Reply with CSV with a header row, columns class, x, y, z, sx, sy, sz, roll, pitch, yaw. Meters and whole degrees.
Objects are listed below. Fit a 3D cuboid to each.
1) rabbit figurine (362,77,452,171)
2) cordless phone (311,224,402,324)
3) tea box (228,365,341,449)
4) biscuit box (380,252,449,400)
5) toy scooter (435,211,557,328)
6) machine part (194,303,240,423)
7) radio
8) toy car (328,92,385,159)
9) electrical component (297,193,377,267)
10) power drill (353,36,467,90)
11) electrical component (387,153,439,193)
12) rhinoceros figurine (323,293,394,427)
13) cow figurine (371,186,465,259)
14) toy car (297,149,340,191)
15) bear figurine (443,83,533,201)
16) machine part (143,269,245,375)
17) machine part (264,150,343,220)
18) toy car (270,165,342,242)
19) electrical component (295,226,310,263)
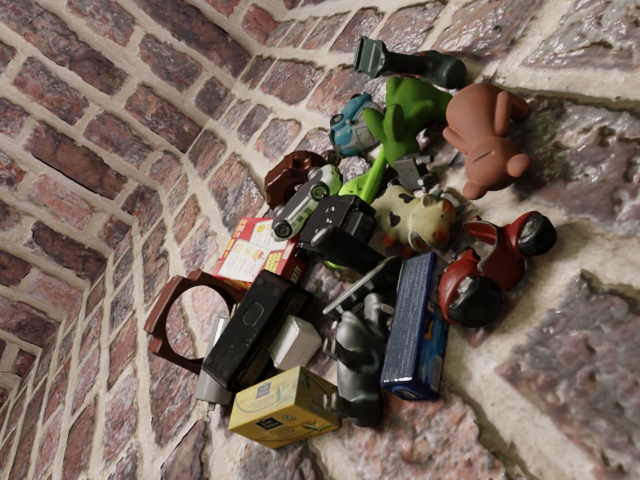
class,x,y,z,sx,sy,sz,roll,pitch,yaw
rabbit figurine,0.166,-0.215,1.019,0.121,0.159,0.170,-2,73,46
cordless phone,0.039,0.059,0.848,0.146,0.184,0.089,-41,34,24
tea box,-0.055,0.270,0.856,0.169,0.098,0.068,-34,34,39
biscuit box,0.140,0.119,0.753,0.063,0.059,0.203,-20,42,46
toy scooter,0.216,0.026,0.722,0.184,0.075,0.135,-49,27,4
machine part,-0.200,0.248,1.104,0.079,0.079,0.243,-10,63,54
radio,-0.115,0.172,1.009,0.073,0.131,0.229,28,82,24
toy car,0.099,-0.258,1.219,0.103,0.109,0.161,17,60,38
electrical component,0.032,-0.019,0.910,0.134,0.058,0.115,8,71,55
power drill,0.175,-0.362,1.107,0.232,0.207,0.086,50,128,55
electrical component,0.167,-0.113,0.968,0.045,0.078,0.102,-40,29,-28
rhinoceros figurine,0.064,0.168,0.772,0.073,0.112,0.190,118,162,-68
cow figurine,0.155,-0.036,0.886,0.127,0.085,0.195,-56,26,11
toy car,-0.020,-0.143,1.319,0.089,0.053,0.202,1,61,62
bear figurine,0.267,-0.144,0.820,0.120,0.132,0.196,-37,50,34
machine part,-0.263,0.181,1.174,0.087,0.201,0.201,-8,53,58
machine part,-0.034,-0.109,1.177,0.179,0.179,0.056,-36,36,32
toy car,-0.034,-0.073,1.103,0.201,0.056,0.074,-45,29,24
electrical component,-0.002,-0.003,1.103,0.119,0.074,0.048,-51,27,-3
